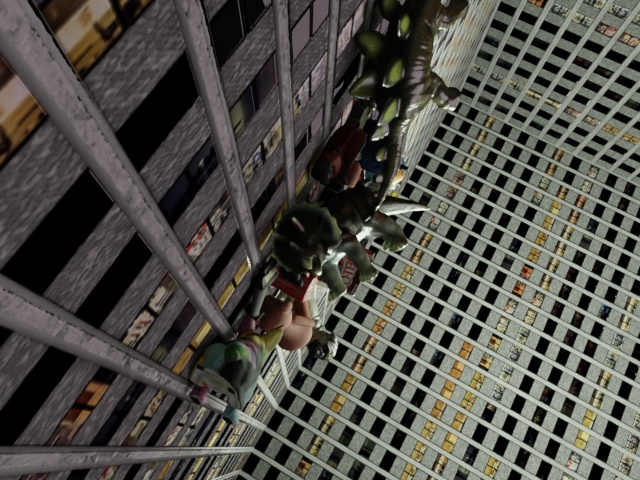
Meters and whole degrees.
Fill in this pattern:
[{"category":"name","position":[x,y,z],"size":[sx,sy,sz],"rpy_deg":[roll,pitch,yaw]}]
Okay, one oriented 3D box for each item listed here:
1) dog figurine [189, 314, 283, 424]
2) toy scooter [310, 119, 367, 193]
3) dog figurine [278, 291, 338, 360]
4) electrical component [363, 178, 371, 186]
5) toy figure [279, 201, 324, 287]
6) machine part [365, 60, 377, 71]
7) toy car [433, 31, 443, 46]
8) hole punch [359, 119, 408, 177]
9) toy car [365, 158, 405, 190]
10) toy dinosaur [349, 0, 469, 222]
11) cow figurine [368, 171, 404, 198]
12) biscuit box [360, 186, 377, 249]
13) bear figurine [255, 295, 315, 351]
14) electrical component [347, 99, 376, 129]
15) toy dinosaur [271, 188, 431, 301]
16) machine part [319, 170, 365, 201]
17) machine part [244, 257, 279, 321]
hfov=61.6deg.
[{"category":"dog figurine","position":[-0.146,0.213,1.007],"size":[0.219,0.109,0.191],"rpy_deg":[-58,169,-47]},{"category":"toy scooter","position":[0.046,-0.160,1.031],"size":[0.135,0.075,0.184],"rpy_deg":[-60,167,2]},{"category":"dog figurine","position":[-0.019,0.197,1.376],"size":[0.172,0.191,0.121],"rpy_deg":[-66,170,20]},{"category":"electrical component","position":[0.083,-0.117,1.418],"size":[0.114,0.058,0.134],"rpy_deg":[-66,171,13]},{"category":"toy figure","position":[-0.024,0.000,1.064],"size":[0.180,0.089,0.082],"rpy_deg":[-57,-177,-24]},{"category":"machine part","position":[0.136,-0.313,1.058],"size":[0.079,0.079,0.243],"rpy_deg":[-64,171,13]},{"category":"toy car","position":[0.198,-0.414,1.096],"size":[0.202,0.074,0.056],"rpy_deg":[-54,168,-41]},{"category":"hole punch","position":[0.129,-0.197,1.215],"size":[0.092,0.142,0.115],"rpy_deg":[-54,154,-47]},{"category":"toy car","position":[0.193,-0.226,1.569],"size":[0.102,0.109,0.162],"rpy_deg":[78,29,-49]},{"category":"toy dinosaur","position":[0.140,-0.265,0.897],"size":[0.198,0.105,0.470],"rpy_deg":[-13,113,-40]},{"category":"cow figurine","position":[0.135,-0.108,1.295],"size":[0.098,0.068,0.167],"rpy_deg":[6,-121,55]},{"category":"biscuit box","position":[0.083,-0.016,1.188],"size":[0.059,0.063,0.202],"rpy_deg":[-68,180,-71]},{"category":"bear figurine","position":[-0.094,0.171,1.213],"size":[0.120,0.132,0.195],"rpy_deg":[-29,139,6]},{"category":"electrical component","position":[0.084,-0.242,1.079],"size":[0.102,0.045,0.078],"rpy_deg":[-65,169,22]},{"category":"toy dinosaur","position":[0.056,-0.029,1.005],"size":[0.131,0.192,0.405],"rpy_deg":[-28,-170,46]},{"category":"machine part","position":[0.042,-0.093,1.267],"size":[0.179,0.056,0.179],"rpy_deg":[-58,169,-18]},{"category":"machine part","position":[-0.113,0.094,1.038],"size":[0.084,0.039,0.138],"rpy_deg":[-63,174,-56]}]
